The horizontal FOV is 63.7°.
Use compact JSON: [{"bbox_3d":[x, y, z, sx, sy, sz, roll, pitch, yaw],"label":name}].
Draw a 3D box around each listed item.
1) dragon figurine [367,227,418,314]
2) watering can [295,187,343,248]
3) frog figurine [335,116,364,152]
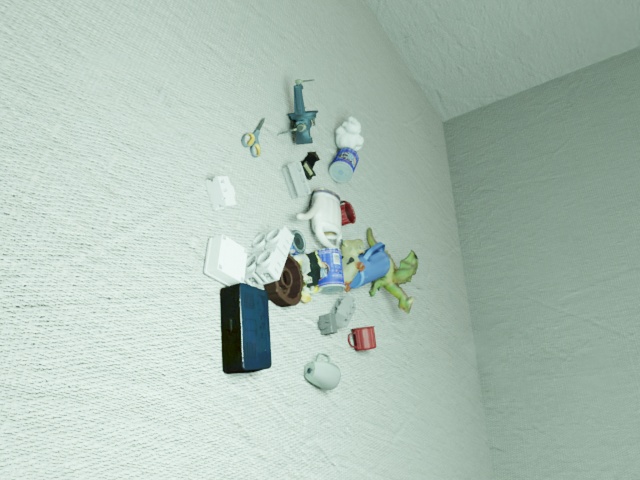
[{"bbox_3d":[0.316,0.113,2.198,0.121,0.241,0.416,17,61,-52],"label":"dragon figurine"},{"bbox_3d":[0.006,-0.095,1.896,0.342,0.103,0.229,42,41,-54],"label":"watering can"},{"bbox_3d":[0.138,-0.465,2.294,0.138,0.156,0.124,38,65,5],"label":"frog figurine"}]
